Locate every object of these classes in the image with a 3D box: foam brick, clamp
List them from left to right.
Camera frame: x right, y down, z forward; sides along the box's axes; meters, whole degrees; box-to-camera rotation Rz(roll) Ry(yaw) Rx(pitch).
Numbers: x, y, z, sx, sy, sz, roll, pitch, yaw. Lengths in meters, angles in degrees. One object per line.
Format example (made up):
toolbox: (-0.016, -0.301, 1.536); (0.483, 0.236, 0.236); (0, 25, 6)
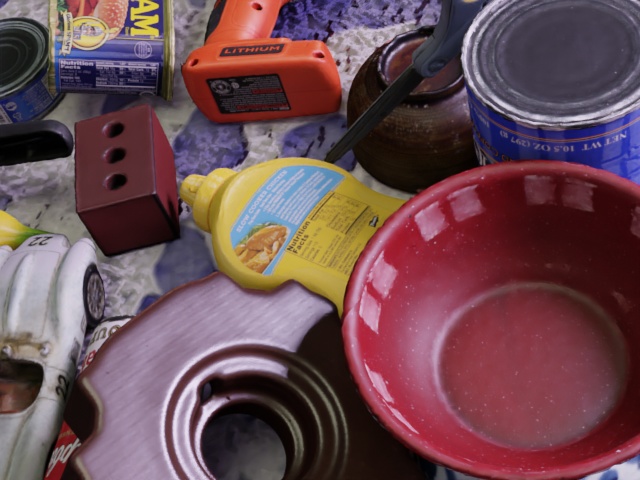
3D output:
clamp: (-0.256, -0.056, 0.709); (0.164, 0.036, 0.210); (-34, -141, -9)
foam brick: (-0.122, -0.039, 0.679); (0.053, 0.051, 0.078); (-14, -127, 4)

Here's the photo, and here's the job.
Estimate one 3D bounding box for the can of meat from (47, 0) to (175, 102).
can of meat: (-0.145, -0.146, 0.741); (0.084, 0.057, 0.102); (1, -127, -11)

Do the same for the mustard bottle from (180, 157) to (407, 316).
mustard bottle: (-0.004, 0.001, 0.615); (0.192, 0.058, 0.096); (24, -116, 27)

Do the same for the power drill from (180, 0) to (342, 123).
power drill: (-0.013, -0.170, 0.740); (0.185, 0.057, 0.187); (-4, -128, 17)

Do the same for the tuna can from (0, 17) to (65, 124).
tuna can: (-0.228, -0.122, 0.777); (0.086, 0.033, 0.086); (-7, -126, 10)

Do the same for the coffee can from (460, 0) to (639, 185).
coffee can: (0.133, -0.054, 0.566); (0.103, 0.140, 0.103); (-7, -126, 10)

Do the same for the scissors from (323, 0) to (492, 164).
scissors: (0.057, -0.108, 0.567); (0.202, 0.096, 0.016); (-36, -116, 21)

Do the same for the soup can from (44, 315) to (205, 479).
soup can: (-0.102, 0.100, 0.567); (0.069, 0.068, 0.102); (-2, -125, 21)

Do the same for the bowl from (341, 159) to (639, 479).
bowl: (0.093, 0.043, 0.479); (0.162, 0.055, 0.162); (-8, -126, 10)

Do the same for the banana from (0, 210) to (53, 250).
banana: (-0.264, 0.038, 0.673); (0.197, 0.037, 0.070); (-41, -127, -14)
